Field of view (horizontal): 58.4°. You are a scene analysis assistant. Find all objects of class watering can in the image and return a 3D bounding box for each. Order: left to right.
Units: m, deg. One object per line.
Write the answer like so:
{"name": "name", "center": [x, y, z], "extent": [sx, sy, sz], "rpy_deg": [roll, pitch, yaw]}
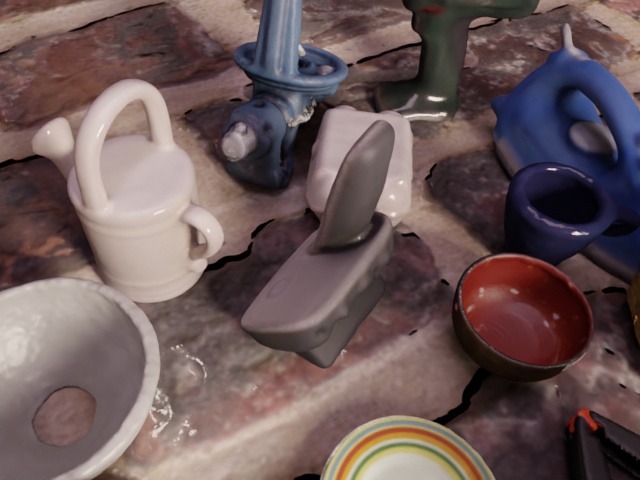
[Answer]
{"name": "watering can", "center": [-0.158, -0.043, 0.469], "extent": [0.173, 0.194, 0.101], "rpy_deg": [8, 50, 2]}

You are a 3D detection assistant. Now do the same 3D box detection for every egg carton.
{"name": "egg carton", "center": [0.042, -0.077, 0.595], "extent": [0.107, 0.069, 0.150], "rpy_deg": [7, 50, 1]}

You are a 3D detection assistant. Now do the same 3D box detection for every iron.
{"name": "iron", "center": [0.282, -0.097, 0.585], "extent": [0.119, 0.141, 0.258], "rpy_deg": [-11, 52, -13]}

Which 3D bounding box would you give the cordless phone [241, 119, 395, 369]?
{"name": "cordless phone", "center": [0.004, 0.002, 0.452], "extent": [0.094, 0.185, 0.148], "rpy_deg": [25, 53, 15]}

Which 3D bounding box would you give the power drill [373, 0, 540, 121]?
{"name": "power drill", "center": [0.119, -0.236, 0.642], "extent": [0.230, 0.208, 0.075], "rpy_deg": [-6, 51, -9]}

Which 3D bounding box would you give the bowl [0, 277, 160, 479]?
{"name": "bowl", "center": [-0.196, 0.114, 0.414], "extent": [0.167, 0.075, 0.167], "rpy_deg": [2, 51, -3]}

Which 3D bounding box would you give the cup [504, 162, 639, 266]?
{"name": "cup", "center": [0.224, -0.009, 0.537], "extent": [0.117, 0.095, 0.092], "rpy_deg": [13, 51, 6]}

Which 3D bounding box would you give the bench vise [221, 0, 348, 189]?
{"name": "bench vise", "center": [-0.031, -0.170, 0.567], "extent": [0.121, 0.220, 0.207], "rpy_deg": [4, 50, -1]}
